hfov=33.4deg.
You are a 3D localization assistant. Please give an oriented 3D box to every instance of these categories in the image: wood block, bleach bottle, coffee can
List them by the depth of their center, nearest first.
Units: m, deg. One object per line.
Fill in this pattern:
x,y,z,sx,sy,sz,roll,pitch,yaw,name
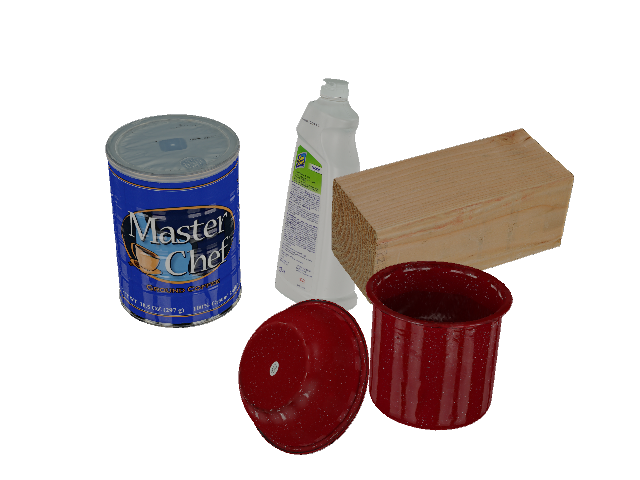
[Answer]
-0.115,-0.016,0.855,0.103,0.140,0.103,1,32,-1,coffee can
0.122,-0.025,1.008,0.205,0.090,0.091,-16,42,-20,wood block
0.007,-0.052,1.193,0.067,0.251,0.103,-7,22,-40,bleach bottle

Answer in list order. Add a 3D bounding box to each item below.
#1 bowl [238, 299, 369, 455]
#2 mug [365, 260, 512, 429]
-0.031,0.133,1.078,0.162,0.162,0.055,0,-15,40,bowl
0.075,0.064,0.704,0.093,0.081,0.117,5,24,7,mug
